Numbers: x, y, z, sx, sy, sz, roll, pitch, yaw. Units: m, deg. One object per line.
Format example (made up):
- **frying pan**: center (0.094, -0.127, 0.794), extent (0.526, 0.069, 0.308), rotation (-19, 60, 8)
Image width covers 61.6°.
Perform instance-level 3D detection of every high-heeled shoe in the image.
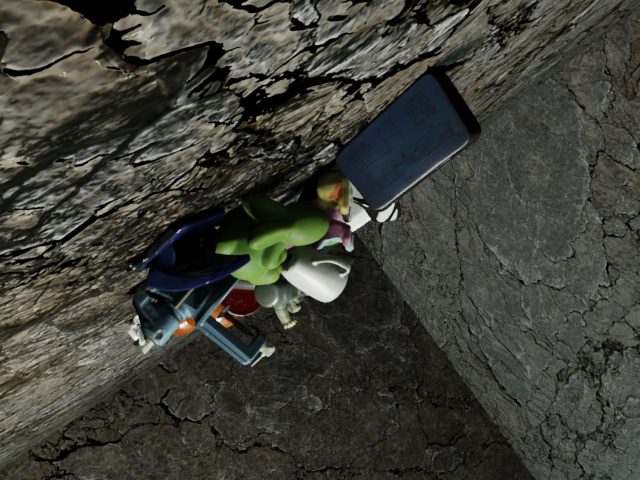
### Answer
- **high-heeled shoe**: center (0.155, -0.130, 1.054), extent (0.145, 0.086, 0.248), rotation (13, 133, -29)

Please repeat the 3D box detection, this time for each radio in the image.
- **radio**: center (0.147, -0.160, 0.905), extent (0.229, 0.131, 0.073), rotation (-39, 173, 36)

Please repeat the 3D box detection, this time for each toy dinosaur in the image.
- **toy dinosaur**: center (-0.159, 0.131, 1.544), extent (0.405, 0.192, 0.131), rotation (5, -152, 32)

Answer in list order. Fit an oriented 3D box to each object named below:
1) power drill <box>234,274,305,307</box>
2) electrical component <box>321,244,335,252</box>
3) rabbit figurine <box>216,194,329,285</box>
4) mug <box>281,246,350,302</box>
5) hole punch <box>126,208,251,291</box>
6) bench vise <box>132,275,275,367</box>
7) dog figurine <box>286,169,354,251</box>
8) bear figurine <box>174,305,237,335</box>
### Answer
- **power drill**: center (-0.112, 0.080, 1.110), extent (0.232, 0.207, 0.085), rotation (-28, 126, -69)
- **electrical component**: center (-0.003, -0.004, 1.244), extent (0.134, 0.058, 0.115), rotation (-33, 175, -16)
- **rabbit figurine**: center (-0.075, -0.019, 0.843), extent (0.170, 0.121, 0.159), rotation (-22, 157, 15)
- **mug**: center (-0.009, 0.051, 0.928), extent (0.110, 0.107, 0.081), rotation (-20, -128, 47)
- **hole punch**: center (-0.174, 0.027, 0.743), extent (0.116, 0.092, 0.142), rotation (-34, -179, 30)
- **bench vise**: center (-0.187, 0.132, 0.903), extent (0.224, 0.240, 0.129), rotation (-53, -176, -40)
- **dog figurine**: center (-0.046, -0.037, 1.013), extent (0.219, 0.191, 0.108), rotation (-2, 176, 4)
- **bear figurine**: center (-0.291, 0.164, 1.299), extent (0.196, 0.120, 0.132), rotation (-9, -125, 31)
